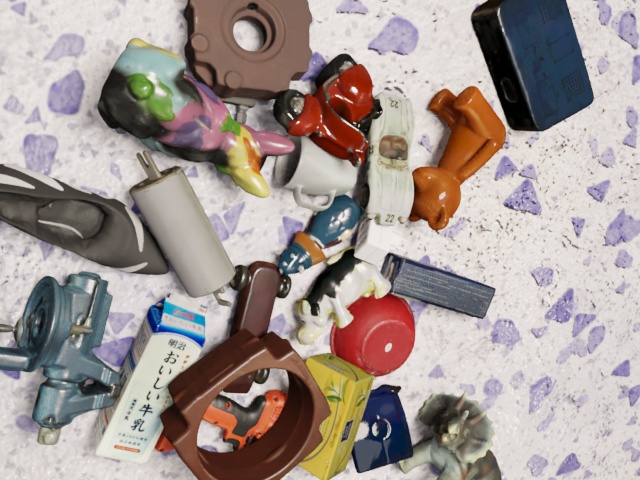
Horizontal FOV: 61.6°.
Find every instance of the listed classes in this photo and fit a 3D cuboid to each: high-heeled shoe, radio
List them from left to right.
[{"bbox_3d":[-0.287,-0.012,0.653,0.248,0.145,0.086,32,91,-23],"label":"high-heeled shoe"},{"bbox_3d":[0.346,-0.296,0.871,0.131,0.073,0.229,-33,110,-10],"label":"radio"}]

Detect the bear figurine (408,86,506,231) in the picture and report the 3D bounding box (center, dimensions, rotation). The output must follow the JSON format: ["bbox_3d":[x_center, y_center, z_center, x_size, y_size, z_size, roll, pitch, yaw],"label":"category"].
[{"bbox_3d":[0.190,-0.121,0.831,0.132,0.120,0.196,41,92,-21],"label":"bear figurine"}]

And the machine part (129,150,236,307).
[{"bbox_3d":[-0.184,-0.010,0.731,0.079,0.079,0.243,-30,112,-12],"label":"machine part"}]

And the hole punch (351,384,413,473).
[{"bbox_3d":[0.091,0.319,0.911,0.142,0.092,0.115,-10,102,-15],"label":"hole punch"}]

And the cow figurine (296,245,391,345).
[{"bbox_3d":[0.018,0.085,0.834,0.167,0.068,0.098,-36,98,-14],"label":"cow figurine"}]

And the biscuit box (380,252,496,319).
[{"bbox_3d":[0.199,0.079,0.909,0.202,0.059,0.062,18,95,-23],"label":"biscuit box"}]

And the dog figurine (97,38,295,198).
[{"bbox_3d":[-0.142,-0.138,0.668,0.219,0.191,0.108,27,86,-9],"label":"dog figurine"}]

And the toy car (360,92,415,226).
[{"bbox_3d":[0.103,-0.120,0.807,0.073,0.056,0.201,6,81,-22],"label":"toy car"}]

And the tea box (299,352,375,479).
[{"bbox_3d":[0.011,0.277,0.854,0.068,0.098,0.169,4,102,-56],"label":"tea box"}]

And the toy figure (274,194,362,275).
[{"bbox_3d":[-0.001,-0.002,0.811,0.154,0.064,0.057,-45,128,-7],"label":"toy figure"}]

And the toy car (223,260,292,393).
[{"bbox_3d":[-0.106,0.129,0.805,0.089,0.053,0.202,12,93,-34],"label":"toy car"}]

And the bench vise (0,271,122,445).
[{"bbox_3d":[-0.366,0.137,0.661,0.240,0.129,0.223,19,87,-41],"label":"bench vise"}]

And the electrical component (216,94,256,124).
[{"bbox_3d":[-0.119,-0.207,0.737,0.063,0.021,0.094,4,98,-22],"label":"electrical component"}]

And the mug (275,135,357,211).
[{"bbox_3d":[0.000,-0.093,0.772,0.107,0.081,0.109,10,59,-29],"label":"mug"}]

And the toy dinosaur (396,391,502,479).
[{"bbox_3d":[0.273,0.432,0.997,0.192,0.131,0.404,-38,119,-9],"label":"toy dinosaur"}]

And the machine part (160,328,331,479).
[{"bbox_3d":[-0.102,0.242,0.751,0.201,0.087,0.201,-36,117,-18],"label":"machine part"}]

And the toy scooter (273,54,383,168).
[{"bbox_3d":[0.031,-0.171,0.736,0.135,0.075,0.184,45,52,0],"label":"toy scooter"}]

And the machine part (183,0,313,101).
[{"bbox_3d":[-0.091,-0.269,0.702,0.179,0.056,0.179,0,91,-22],"label":"machine part"}]
